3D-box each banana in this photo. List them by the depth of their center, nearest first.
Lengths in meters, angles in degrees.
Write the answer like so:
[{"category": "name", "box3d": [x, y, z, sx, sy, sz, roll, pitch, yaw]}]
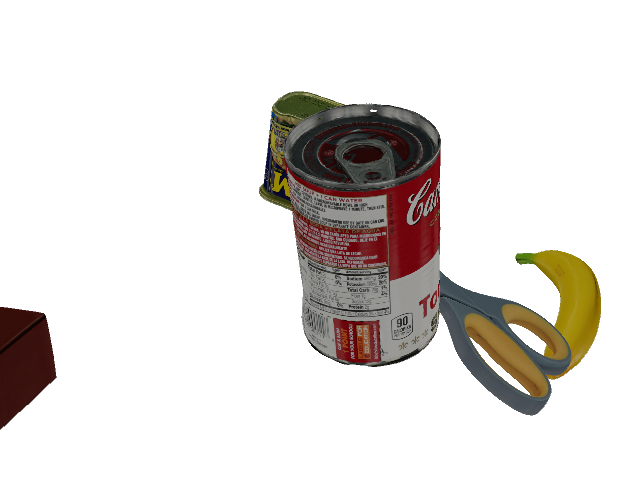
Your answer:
[{"category": "banana", "box3d": [0.232, 0.061, 1.007, 0.070, 0.037, 0.197, -28, 25, 17]}]

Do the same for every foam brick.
[{"category": "foam brick", "box3d": [-0.222, 0.085, 0.709, 0.053, 0.051, 0.078, 7, 29, 23]}]

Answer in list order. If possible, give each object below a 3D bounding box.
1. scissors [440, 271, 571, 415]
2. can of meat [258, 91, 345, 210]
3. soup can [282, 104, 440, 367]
[{"category": "scissors", "box3d": [0.085, 0.027, 0.677, 0.096, 0.016, 0.202, -6, 48, -43]}, {"category": "can of meat", "box3d": [0.003, -0.067, 0.885, 0.102, 0.084, 0.057, 22, 34, 21]}, {"category": "soup can", "box3d": [0.021, -0.001, 0.485, 0.068, 0.102, 0.068, -3, 35, 2]}]
